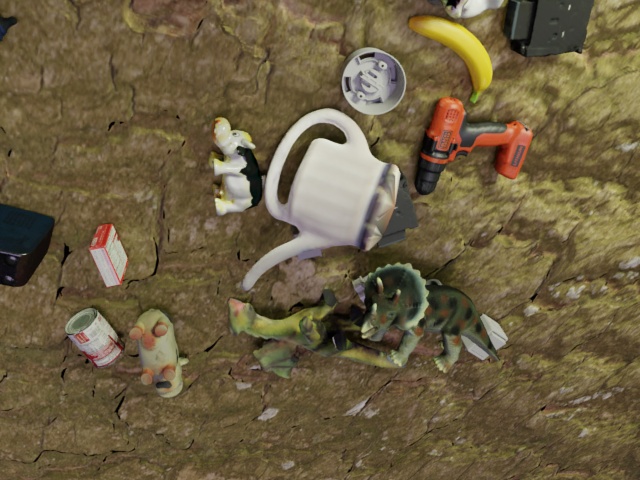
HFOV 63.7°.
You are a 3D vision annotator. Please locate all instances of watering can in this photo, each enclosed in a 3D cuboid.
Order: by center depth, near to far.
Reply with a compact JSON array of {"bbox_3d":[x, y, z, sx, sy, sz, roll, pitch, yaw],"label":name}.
[{"bbox_3d":[0.003,-0.044,0.879,0.225,0.104,0.345,21,98,9],"label":"watering can"}]

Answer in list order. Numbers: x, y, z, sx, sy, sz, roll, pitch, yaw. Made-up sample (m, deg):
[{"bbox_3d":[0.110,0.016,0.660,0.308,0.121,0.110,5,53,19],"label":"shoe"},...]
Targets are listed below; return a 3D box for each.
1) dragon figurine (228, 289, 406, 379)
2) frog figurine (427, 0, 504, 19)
[{"bbox_3d":[-0.025,0.232,1.115,0.239,0.125,0.405,-33,122,31],"label":"dragon figurine"},{"bbox_3d":[0.230,-0.405,0.766,0.161,0.123,0.135,-29,122,-36],"label":"frog figurine"}]
